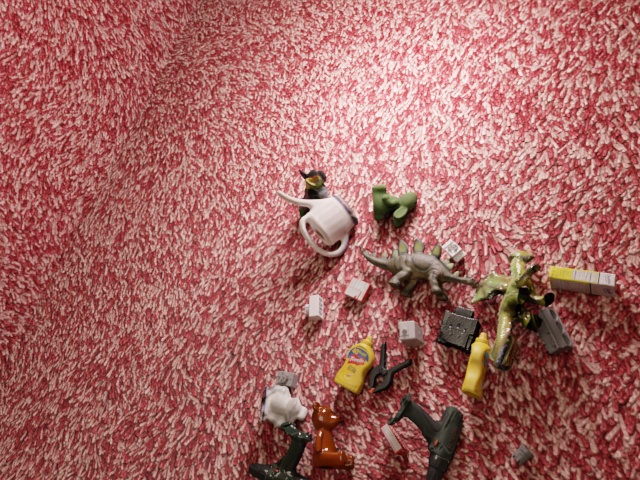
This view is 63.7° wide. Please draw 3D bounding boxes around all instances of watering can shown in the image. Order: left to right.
[{"bbox_3d":[0.006,-0.101,2.016,0.226,0.103,0.347,-37,92,-16],"label":"watering can"}]

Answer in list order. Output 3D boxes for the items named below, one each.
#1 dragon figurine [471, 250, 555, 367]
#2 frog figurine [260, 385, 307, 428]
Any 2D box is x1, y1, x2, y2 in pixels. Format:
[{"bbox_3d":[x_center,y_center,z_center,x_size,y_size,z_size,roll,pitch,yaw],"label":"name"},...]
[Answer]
[{"bbox_3d":[0.566,0.187,1.589,0.414,0.121,0.242,-52,17,-14],"label":"dragon figurine"},{"bbox_3d":[-0.124,0.575,1.779,0.159,0.120,0.141,9,51,-7],"label":"frog figurine"}]
